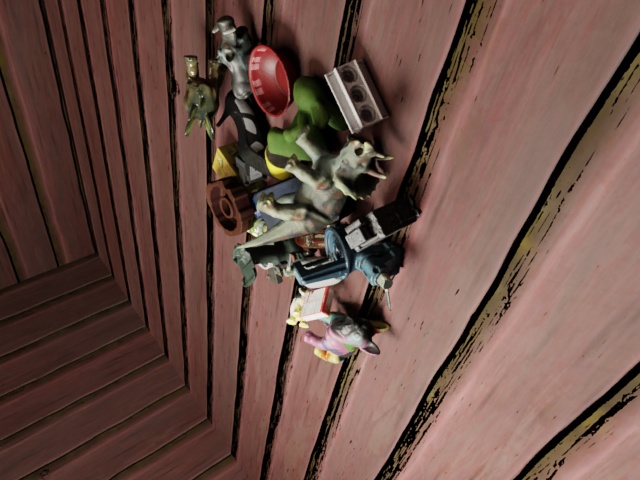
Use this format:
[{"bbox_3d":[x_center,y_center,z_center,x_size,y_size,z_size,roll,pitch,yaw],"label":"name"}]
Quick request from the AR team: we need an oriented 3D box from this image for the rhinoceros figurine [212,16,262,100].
[{"bbox_3d":[-0.194,-0.430,1.264,0.073,0.112,0.190,34,146,43],"label":"rhinoceros figurine"}]

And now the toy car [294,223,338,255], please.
[{"bbox_3d":[-0.003,-0.004,1.342,0.202,0.053,0.089,1,110,57],"label":"toy car"}]

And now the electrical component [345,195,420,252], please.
[{"bbox_3d":[0.116,-0.028,1.069,0.058,0.134,0.115,61,151,6],"label":"electrical component"}]

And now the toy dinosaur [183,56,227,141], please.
[{"bbox_3d":[-0.310,-0.364,1.408,0.471,0.105,0.198,-121,39,-80],"label":"toy dinosaur"}]

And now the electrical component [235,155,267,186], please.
[{"bbox_3d":[-0.184,-0.212,1.441,0.048,0.075,0.119,39,138,37],"label":"electrical component"}]

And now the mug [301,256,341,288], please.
[{"bbox_3d":[0.003,0.073,1.346,0.109,0.081,0.107,33,153,-35],"label":"mug"}]

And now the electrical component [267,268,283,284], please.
[{"bbox_3d":[-0.138,0.105,1.645,0.094,0.021,0.063,17,125,50],"label":"electrical component"}]

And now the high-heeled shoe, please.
[{"bbox_3d":[-0.155,-0.275,1.382,0.248,0.145,0.086,43,156,-16],"label":"high-heeled shoe"}]

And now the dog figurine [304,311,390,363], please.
[{"bbox_3d":[0.079,0.247,1.343,0.219,0.108,0.191,2,142,40],"label":"dog figurine"}]

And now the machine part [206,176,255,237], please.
[{"bbox_3d":[-0.249,-0.095,1.502,0.180,0.056,0.179,33,136,39],"label":"machine part"}]

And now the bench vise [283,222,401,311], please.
[{"bbox_3d":[0.045,0.052,1.151,0.128,0.241,0.224,94,154,-45],"label":"bench vise"}]

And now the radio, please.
[{"bbox_3d":[-0.038,-0.087,1.251,0.230,0.073,0.131,-16,100,40],"label":"radio"}]

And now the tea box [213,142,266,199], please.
[{"bbox_3d":[-0.232,-0.182,1.537,0.170,0.068,0.098,53,146,16],"label":"tea box"}]

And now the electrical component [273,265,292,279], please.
[{"bbox_3d":[-0.095,0.066,1.531,0.102,0.045,0.078,9,121,53],"label":"electrical component"}]

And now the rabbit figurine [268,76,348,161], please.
[{"bbox_3d":[-0.027,-0.258,1.142,0.159,0.121,0.170,25,117,41],"label":"rabbit figurine"}]

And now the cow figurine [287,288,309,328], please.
[{"bbox_3d":[-0.039,0.174,1.496,0.167,0.068,0.098,123,158,-57],"label":"cow figurine"}]

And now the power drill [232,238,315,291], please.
[{"bbox_3d":[-0.110,0.059,1.400,0.086,0.207,0.232,-46,65,52],"label":"power drill"}]

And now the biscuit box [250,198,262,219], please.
[{"bbox_3d":[-0.117,-0.108,1.424,0.203,0.063,0.059,-17,97,58],"label":"biscuit box"}]

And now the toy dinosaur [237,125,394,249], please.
[{"bbox_3d":[-0.010,-0.087,1.110,0.192,0.131,0.404,28,129,-12],"label":"toy dinosaur"}]
